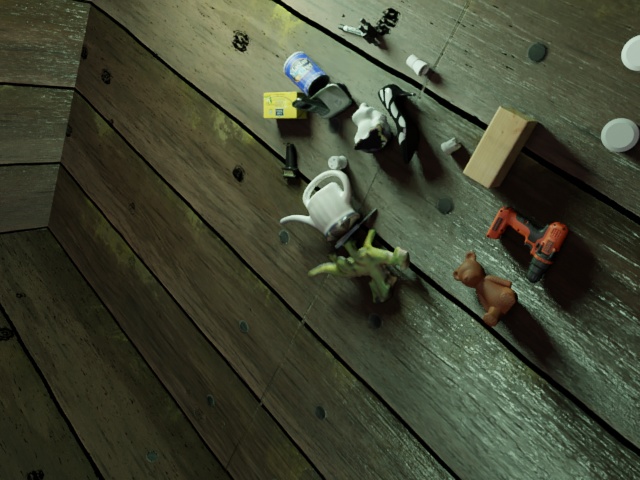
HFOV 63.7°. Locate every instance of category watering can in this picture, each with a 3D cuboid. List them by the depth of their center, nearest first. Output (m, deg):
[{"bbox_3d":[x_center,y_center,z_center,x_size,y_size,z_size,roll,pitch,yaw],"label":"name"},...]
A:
[{"bbox_3d":[0.006,-0.093,1.843,0.342,0.104,0.227,-43,71,33],"label":"watering can"}]

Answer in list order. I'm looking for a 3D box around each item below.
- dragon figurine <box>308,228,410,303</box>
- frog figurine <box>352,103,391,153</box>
[{"bbox_3d":[0.147,0.114,1.770,0.403,0.123,0.244,-40,80,38],"label":"dragon figurine"},{"bbox_3d":[0.164,-0.368,1.696,0.163,0.122,0.134,-98,28,-46],"label":"frog figurine"}]
